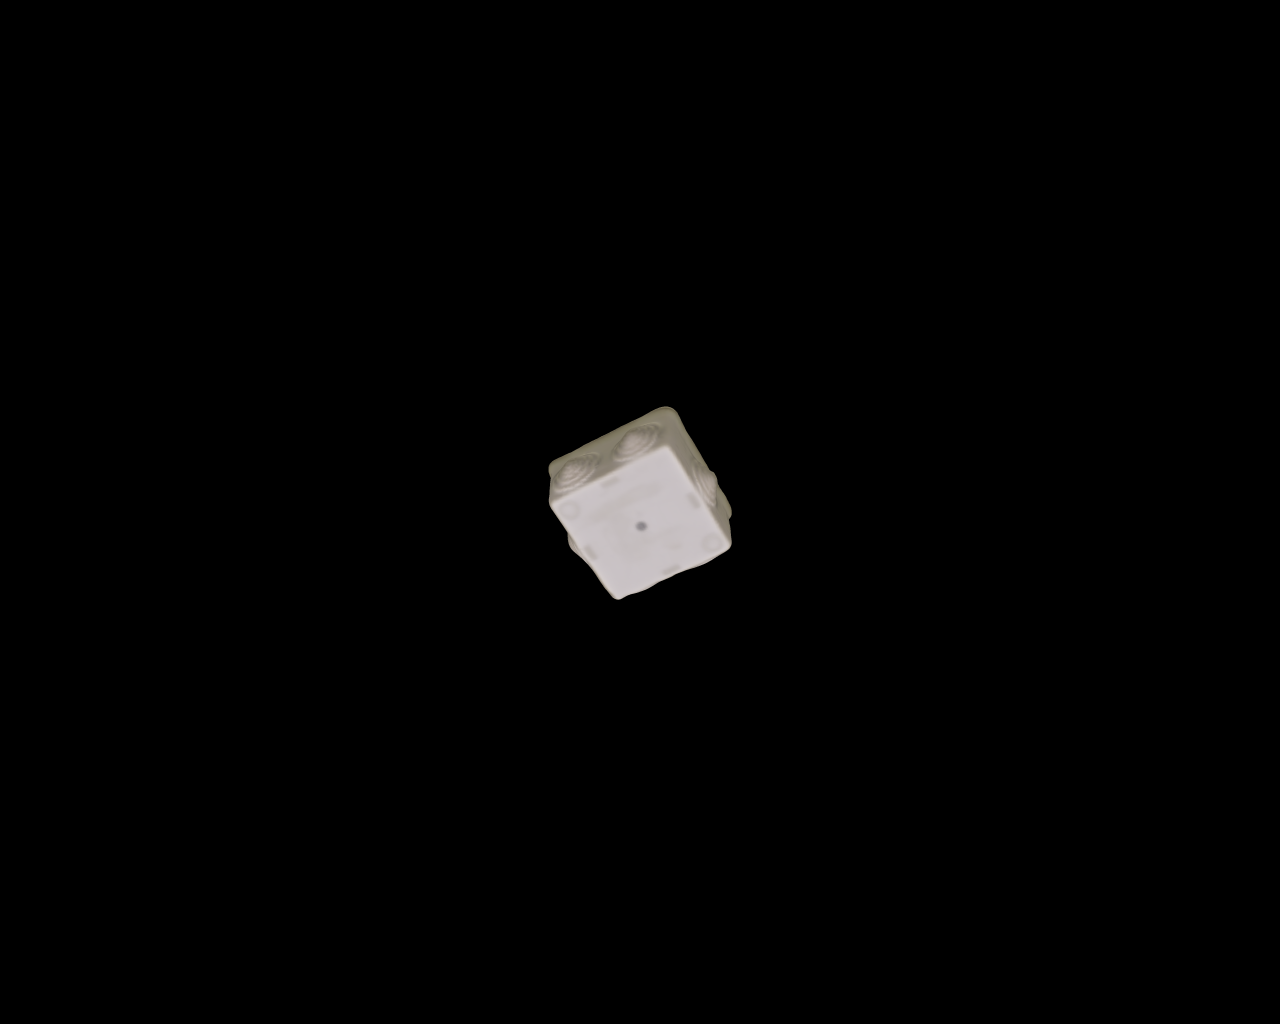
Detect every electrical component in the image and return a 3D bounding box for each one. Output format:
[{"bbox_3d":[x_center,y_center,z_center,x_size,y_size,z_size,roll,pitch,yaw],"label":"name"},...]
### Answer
[{"bbox_3d":[0.001,-0.003,0.650,0.099,0.099,0.048,-25,27,14],"label":"electrical component"}]
